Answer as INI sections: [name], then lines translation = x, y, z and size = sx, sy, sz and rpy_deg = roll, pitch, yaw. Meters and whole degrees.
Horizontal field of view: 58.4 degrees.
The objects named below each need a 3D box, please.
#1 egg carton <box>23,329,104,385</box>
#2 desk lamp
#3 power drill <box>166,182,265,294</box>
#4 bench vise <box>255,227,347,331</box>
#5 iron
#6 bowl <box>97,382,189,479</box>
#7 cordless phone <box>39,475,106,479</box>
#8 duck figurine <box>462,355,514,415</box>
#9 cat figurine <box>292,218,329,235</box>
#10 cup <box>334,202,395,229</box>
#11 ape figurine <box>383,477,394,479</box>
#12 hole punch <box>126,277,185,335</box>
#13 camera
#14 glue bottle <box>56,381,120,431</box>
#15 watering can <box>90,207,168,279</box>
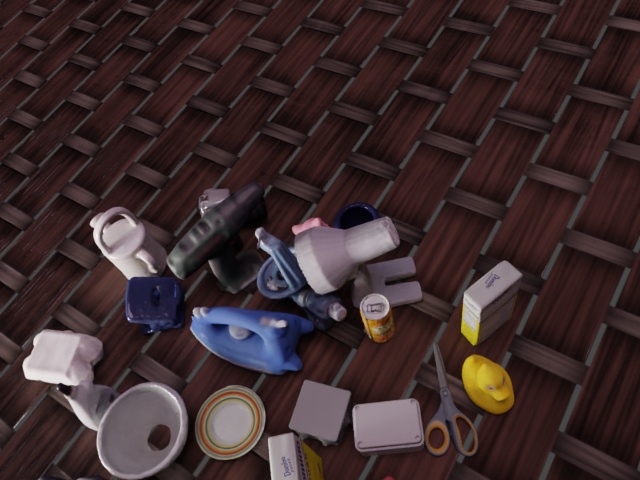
[egg carton]
translation = -0.511, 0.236, 1.144
size = 0.150, 0.069, 0.107
rpy_deg = 3, 59, 15
[desk lamp]
translation = 0.073, 0.042, 1.045
size = 0.203, 0.214, 0.118
rpy_deg = -13, 56, 5
[power drill]
translation = -0.179, 0.010, 1.126
size = 0.230, 0.209, 0.075
rpy_deg = -39, 58, -12
[bench vise]
translation = -0.035, 0.061, 1.054
size = 0.206, 0.220, 0.121
rpy_deg = 16, 63, 22
[iron]
translation = -0.150, 0.162, 1.064
size = 0.257, 0.142, 0.119
rpy_deg = 7, 60, 17
[bowl]
translation = -0.303, 0.347, 1.023
size = 0.167, 0.075, 0.167
rpy_deg = -6, 57, 9
[cordless phone]
translation = -0.359, 0.427, 0.918
size = 0.147, 0.185, 0.094
rpy_deg = 5, 60, 16
[duck figurine]
translation = 0.281, 0.232, 0.955
size = 0.077, 0.086, 0.104
rpy_deg = -29, 57, -6
[cat figurine]
translation = 0.010, 0.004, 1.141
size = 0.127, 0.118, 0.067
rpy_deg = 32, 70, 28
[cup]
translation = 0.094, -0.015, 1.148
size = 0.117, 0.095, 0.091
rpy_deg = 1, 59, 14
[ape figurine]
translation = 0.106, 0.404, 0.883
size = 0.076, 0.092, 0.078
rpy_deg = 0, 58, 13
[hole punch]
translation = -0.331, 0.124, 1.160
size = 0.101, 0.091, 0.108
rpy_deg = -14, 56, 4
[camera]
translation = -0.189, -0.056, 1.235
size = 0.136, 0.101, 0.143
rpy_deg = -12, 57, 6
[glue bottle]
translation = -0.418, 0.287, 1.027
size = 0.037, 0.173, 0.078
rpy_deg = 1, 59, 14
[watering can]
translation = -0.409, 0.003, 1.192
size = 0.172, 0.194, 0.101
rpy_deg = 9, 61, 18
